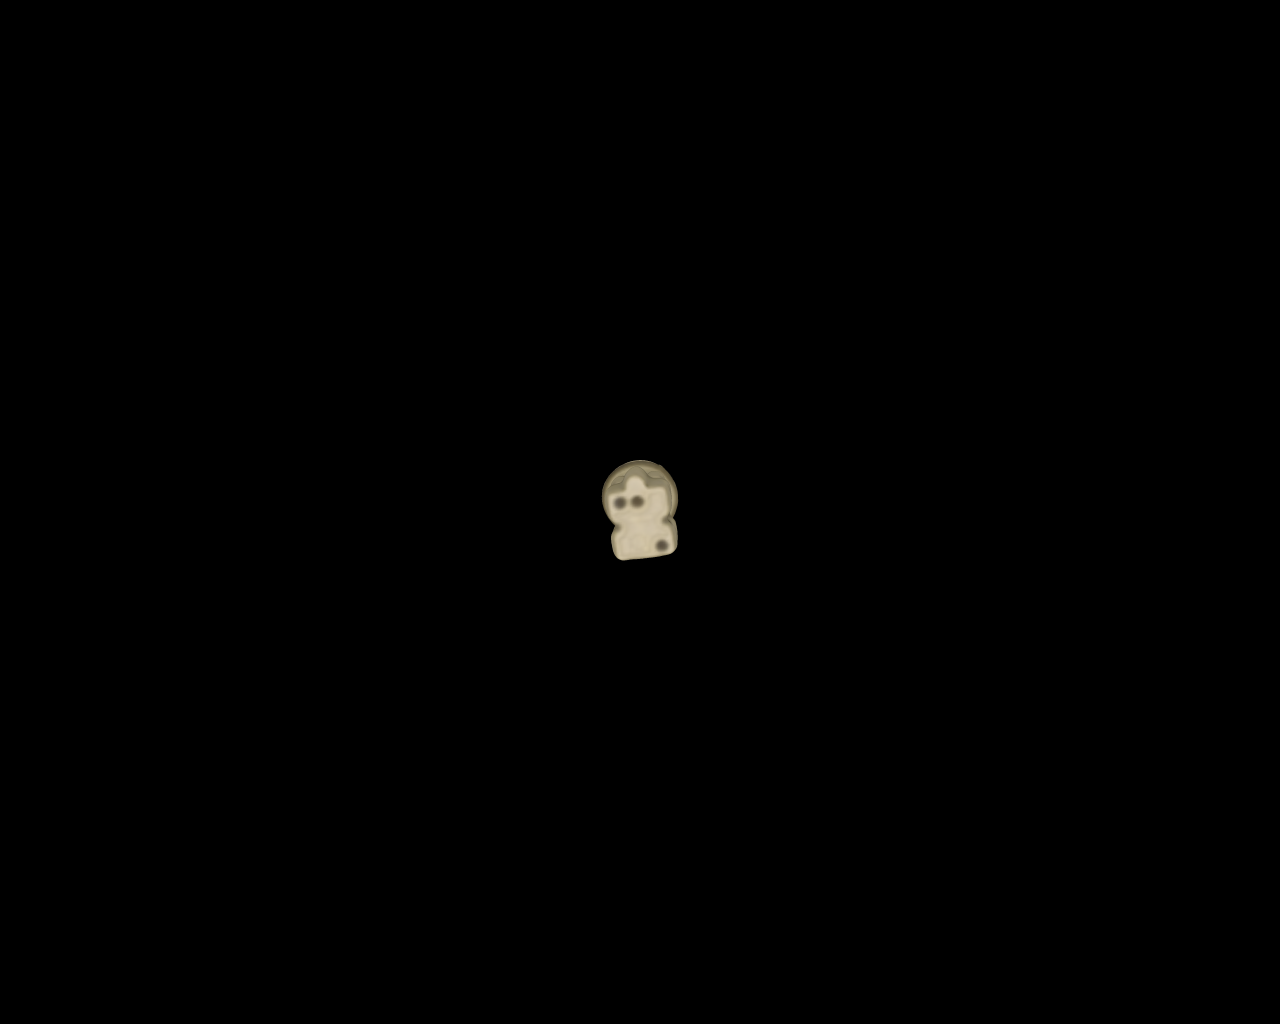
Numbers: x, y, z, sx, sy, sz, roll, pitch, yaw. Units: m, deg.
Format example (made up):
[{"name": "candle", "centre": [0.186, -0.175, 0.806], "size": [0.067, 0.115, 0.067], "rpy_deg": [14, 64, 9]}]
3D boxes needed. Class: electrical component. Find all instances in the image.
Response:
[{"name": "electrical component", "centre": [0.001, -0.003, 0.650], "size": [0.048, 0.066, 0.055], "rpy_deg": [-7, 20, 2]}]
